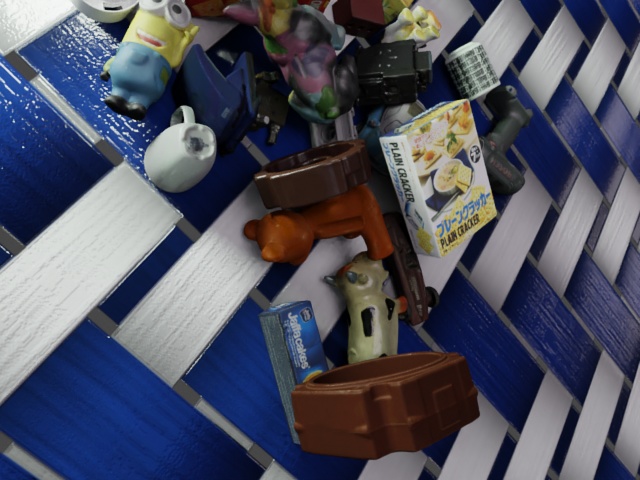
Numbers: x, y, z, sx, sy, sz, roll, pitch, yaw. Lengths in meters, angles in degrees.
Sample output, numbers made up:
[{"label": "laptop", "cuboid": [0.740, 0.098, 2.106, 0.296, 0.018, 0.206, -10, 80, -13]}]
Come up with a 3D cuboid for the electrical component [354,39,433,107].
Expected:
[{"label": "electrical component", "cuboid": [0.123, -0.285, 0.913, 0.058, 0.134, 0.115, 74, 17, -49]}]

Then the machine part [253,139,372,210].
[{"label": "machine part", "cuboid": [-0.008, -0.096, 0.778, 0.179, 0.179, 0.056, -29, 110, -34]}]

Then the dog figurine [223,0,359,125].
[{"label": "dog figurine", "cuboid": [-0.038, -0.274, 0.757, 0.219, 0.109, 0.191, 8, 66, -65]}]

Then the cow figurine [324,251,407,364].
[{"label": "cow figurine", "cuboid": [0.074, 0.114, 0.851, 0.127, 0.086, 0.195, 7, 78, -38]}]

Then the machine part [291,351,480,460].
[{"label": "machine part", "cuboid": [0.081, 0.203, 0.690, 0.201, 0.201, 0.087, -7, 80, -41]}]

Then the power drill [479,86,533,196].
[{"label": "power drill", "cuboid": [0.350, -0.216, 1.094, 0.232, 0.086, 0.207, 40, 58, -22]}]

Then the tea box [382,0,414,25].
[{"label": "tea box", "cuboid": [0.107, -0.502, 0.996, 0.169, 0.068, 0.098, 44, 61, -20]}]

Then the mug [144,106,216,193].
[{"label": "mug", "cuboid": [-0.177, -0.125, 0.715, 0.081, 0.107, 0.109, 10, 78, -33]}]

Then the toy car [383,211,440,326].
[{"label": "toy car", "cuboid": [0.151, 0.047, 0.931, 0.089, 0.053, 0.202, -16, 89, -37]}]

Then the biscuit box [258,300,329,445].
[{"label": "biscuit box", "cuboid": [-0.027, 0.191, 0.780, 0.059, 0.063, 0.202, -15, 90, -36]}]

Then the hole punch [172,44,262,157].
[{"label": "hole punch", "cuboid": [-0.145, -0.192, 0.740, 0.092, 0.142, 0.116, 2, 66, -35]}]

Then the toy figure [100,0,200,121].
[{"label": "toy figure", "cuboid": [-0.233, -0.248, 0.720, 0.082, 0.089, 0.180, 27, 76, -40]}]

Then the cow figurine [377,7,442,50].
[{"label": "cow figurine", "cuboid": [0.168, -0.382, 1.009, 0.068, 0.098, 0.167, 57, 38, -4]}]

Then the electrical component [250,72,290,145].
[{"label": "electrical component", "cuboid": [-0.082, -0.208, 0.830, 0.078, 0.045, 0.102, 27, 67, -25]}]

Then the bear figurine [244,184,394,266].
[{"label": "bear figurine", "cuboid": [-0.003, -0.006, 0.807, 0.196, 0.120, 0.131, -31, 128, -16]}]

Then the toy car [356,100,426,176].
[{"label": "toy car", "cuboid": [0.139, -0.197, 0.939, 0.109, 0.103, 0.161, 43, 63, -21]}]
